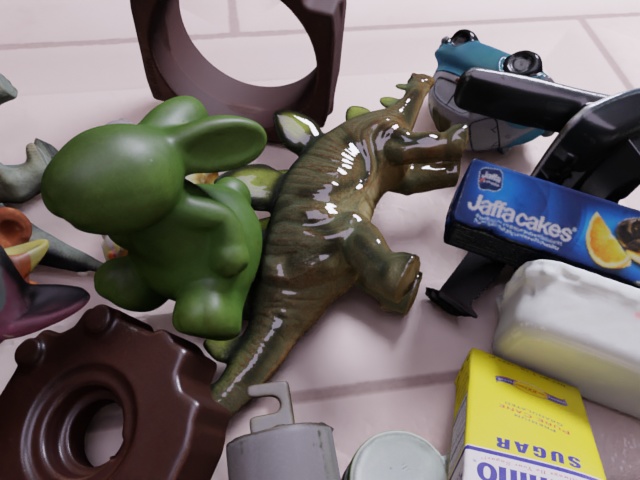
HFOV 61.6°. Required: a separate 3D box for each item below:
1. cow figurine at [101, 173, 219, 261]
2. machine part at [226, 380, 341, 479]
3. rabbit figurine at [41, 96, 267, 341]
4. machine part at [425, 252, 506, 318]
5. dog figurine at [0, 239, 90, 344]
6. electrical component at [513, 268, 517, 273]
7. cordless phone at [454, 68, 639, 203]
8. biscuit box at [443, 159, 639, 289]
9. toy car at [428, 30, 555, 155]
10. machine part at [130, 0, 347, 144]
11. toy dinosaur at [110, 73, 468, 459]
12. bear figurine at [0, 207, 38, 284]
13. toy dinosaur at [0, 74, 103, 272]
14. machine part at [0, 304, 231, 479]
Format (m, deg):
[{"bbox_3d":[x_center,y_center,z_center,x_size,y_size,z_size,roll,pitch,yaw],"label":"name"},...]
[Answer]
[{"bbox_3d":[-0.156,-0.038,0.505,0.098,0.068,0.167,14,42,25],"label":"cow figurine"},{"bbox_3d":[-0.014,0.210,0.342,0.079,0.079,0.243,-7,60,-8],"label":"machine part"},{"bbox_3d":[-0.101,-0.022,0.369,0.121,0.170,0.159,27,76,26],"label":"rabbit figurine"},{"bbox_3d":[0.154,0.013,0.502,0.039,0.084,0.139,46,70,-13],"label":"machine part"},{"bbox_3d":[-0.251,0.091,0.339,0.219,0.191,0.109,-35,49,-23],"label":"dog figurine"},{"bbox_3d":[0.255,0.028,0.501,0.134,0.058,0.115,21,55,12],"label":"electrical component"},{"bbox_3d":[0.214,-0.097,0.529,0.184,0.146,0.089,17,65,7],"label":"cordless phone"},{"bbox_3d":[0.205,0.000,0.436,0.203,0.062,0.059,20,77,10],"label":"biscuit box"},{"bbox_3d":[0.176,-0.156,0.599,0.103,0.109,0.162,-42,57,-7],"label":"toy car"},{"bbox_3d":[-0.078,-0.206,0.556,0.201,0.201,0.087,11,53,4],"label":"machine part"},{"bbox_3d":[-0.001,-0.001,0.485,0.199,0.105,0.471,19,61,19],"label":"toy dinosaur"},{"bbox_3d":[-0.315,0.049,0.394,0.196,0.120,0.132,-2,35,-22],"label":"bear figurine"},{"bbox_3d":[-0.367,-0.074,0.509,0.192,0.131,0.405,-37,71,-6],"label":"toy dinosaur"},{"bbox_3d":[-0.154,0.135,0.376,0.179,0.056,0.179,-6,64,13],"label":"machine part"}]
